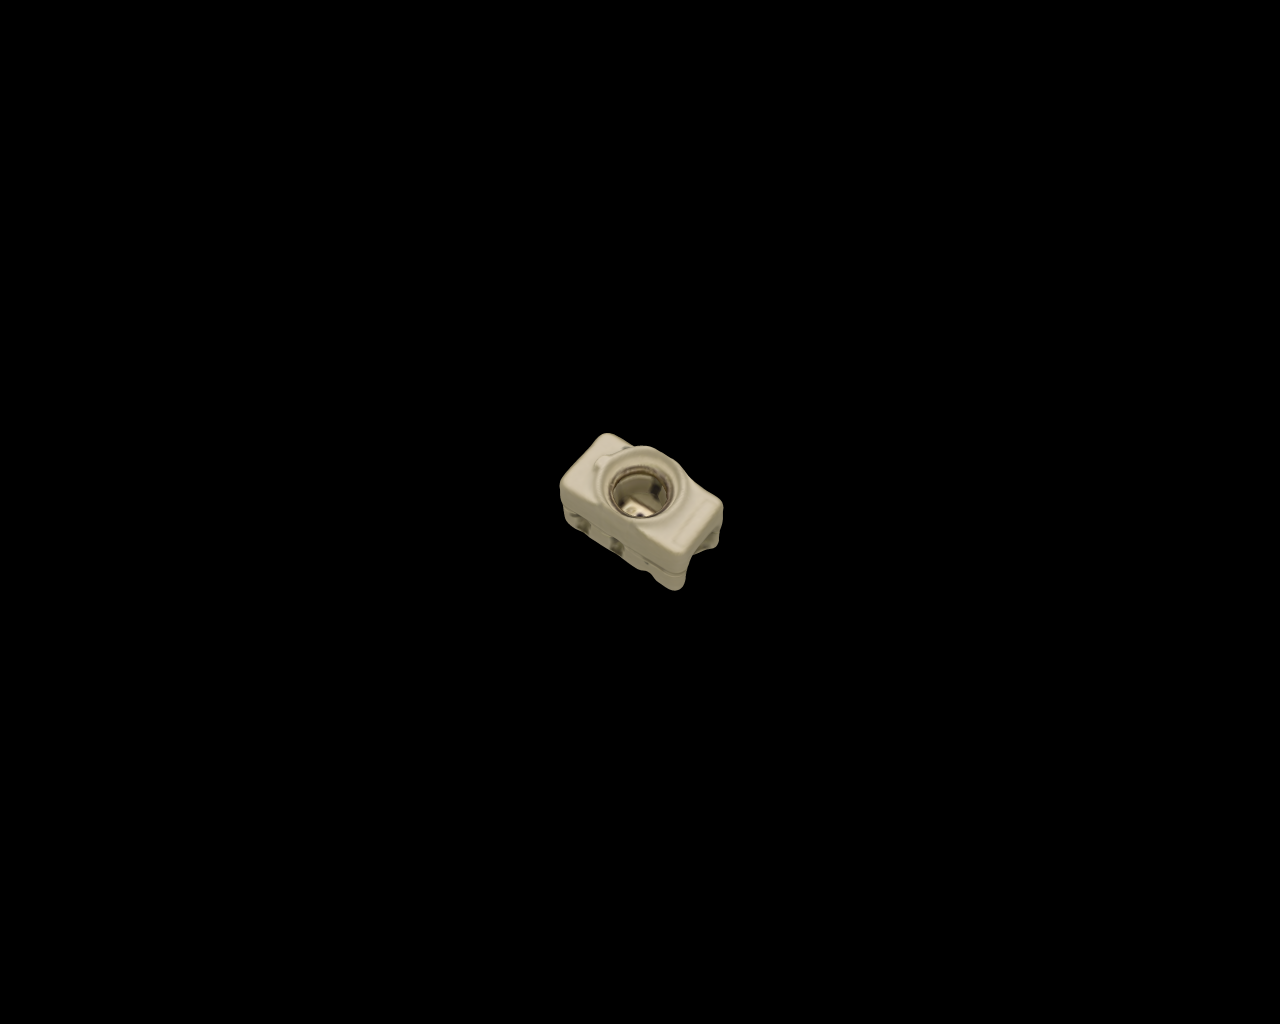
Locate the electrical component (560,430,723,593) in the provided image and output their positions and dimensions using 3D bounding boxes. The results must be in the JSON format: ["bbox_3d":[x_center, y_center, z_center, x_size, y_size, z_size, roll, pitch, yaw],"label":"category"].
[{"bbox_3d":[0.001,-0.003,0.650,0.089,0.050,0.055,32,-26,18],"label":"electrical component"}]
